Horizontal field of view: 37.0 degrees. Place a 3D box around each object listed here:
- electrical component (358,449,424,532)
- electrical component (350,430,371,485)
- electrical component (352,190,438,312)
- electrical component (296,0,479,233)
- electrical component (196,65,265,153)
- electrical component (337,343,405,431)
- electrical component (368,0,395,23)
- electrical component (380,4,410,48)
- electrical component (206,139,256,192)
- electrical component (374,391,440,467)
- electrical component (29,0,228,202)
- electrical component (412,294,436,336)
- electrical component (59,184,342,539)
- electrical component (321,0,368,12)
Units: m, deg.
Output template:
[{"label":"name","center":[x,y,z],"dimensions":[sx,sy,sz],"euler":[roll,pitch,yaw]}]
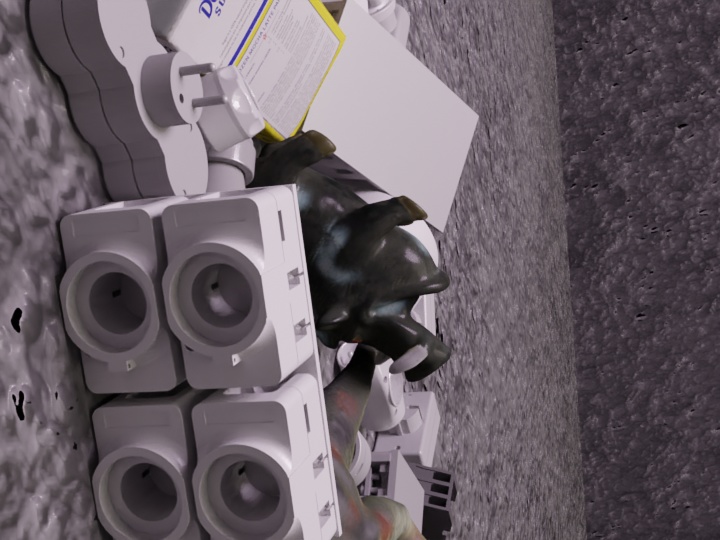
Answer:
[{"label":"electrical component","center":[0.006,0.229,0.851],"dimensions":[0.089,0.062,0.150],"euler":[62,29,-53]},{"label":"electrical component","center":[-0.021,0.137,0.802],"dimensions":[0.047,0.055,0.055],"euler":[56,34,-66]},{"label":"electrical component","center":[0.000,0.000,0.821],"dimensions":[0.060,0.108,0.108],"euler":[-60,143,-51]},{"label":"electrical component","center":[0.007,-0.115,0.835],"dimensions":[0.186,0.060,0.105],"euler":[32,72,-47]},{"label":"electrical component","center":[-0.089,-0.086,0.614],"dimensions":[0.043,0.062,0.043],"euler":[-25,90,-85]},{"label":"electrical component","center":[0.014,0.086,0.943],"dimensions":[0.079,0.044,0.077],"euler":[-74,154,-48]},{"label":"electrical component","center":[-0.001,-0.253,0.960],"dimensions":[0.078,0.058,0.057],"euler":[-77,153,-45]},{"label":"electrical component","center":[0.018,-0.233,1.038],"dimensions":[0.079,0.044,0.077],"euler":[68,24,-46]},{"label":"electrical component","center":[-0.087,-0.053,0.648],"dimensions":[0.045,0.045,0.055],"euler":[51,37,-62]},{"label":"electrical component","center":[0.041,0.143,1.014],"dimensions":[0.083,0.047,0.075],"euler":[-73,153,-51]},{"label":"electrical component","center":[-0.104,-0.091,0.549],"dimensions":[0.052,0.074,0.138],"euler":[-76,155,-47]},{"label":"electrical component","center":[0.042,0.055,1.039],"dimensions":[0.076,0.047,0.083],"euler":[26,61,-71]},{"label":"electrical component","center":[-0.079,0.057,0.539],"dimensions":[0.060,0.105,0.186],"euler":[-35,119,-70]},{"label":"electrical component","center":[-0.026,-0.231,0.891],"dimensions":[0.066,0.047,0.076],"euler":[-14,100,-73]}]
